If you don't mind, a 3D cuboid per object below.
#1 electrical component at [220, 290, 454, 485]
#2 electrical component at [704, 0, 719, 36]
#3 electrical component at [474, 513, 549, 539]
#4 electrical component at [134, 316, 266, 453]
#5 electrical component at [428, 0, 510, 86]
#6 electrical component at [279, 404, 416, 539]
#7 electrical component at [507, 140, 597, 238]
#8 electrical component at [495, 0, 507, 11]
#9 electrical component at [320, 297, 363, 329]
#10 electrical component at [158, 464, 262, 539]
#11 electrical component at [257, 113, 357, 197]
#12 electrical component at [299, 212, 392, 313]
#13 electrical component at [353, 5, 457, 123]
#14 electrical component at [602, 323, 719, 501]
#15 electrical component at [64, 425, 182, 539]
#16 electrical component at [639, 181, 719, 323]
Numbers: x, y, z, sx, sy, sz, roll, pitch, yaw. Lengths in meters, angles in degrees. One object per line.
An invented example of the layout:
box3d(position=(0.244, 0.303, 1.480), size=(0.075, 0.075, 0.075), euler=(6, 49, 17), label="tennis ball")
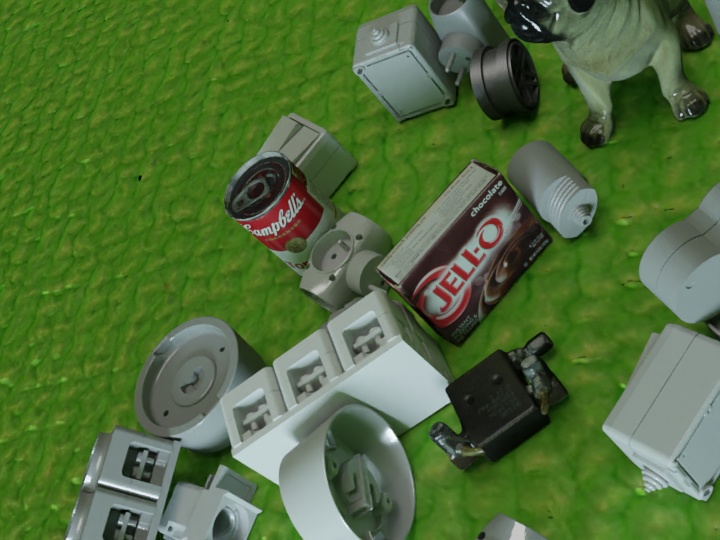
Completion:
box3d(position=(-0.016, 0.091, 0.794), size=(0.150, 0.089, 0.061), euler=(-35, 45, 12), label="electrical component")
box3d(position=(0.307, -0.214, 0.802), size=(0.099, 0.064, 0.099), euler=(-30, 32, 22), label="electrical component")
box3d(position=(0.099, 0.201, 0.659), size=(0.079, 0.044, 0.077), euler=(20, 73, 43), label="electrical component")
box3d(position=(-0.126, 0.100, 0.893), size=(0.108, 0.060, 0.108), euler=(-20, 50, 25), label="electrical component")
box3d(position=(0.091, -0.196, 0.928), size=(0.043, 0.077, 0.079), euler=(2, 61, 38), label="electrical component")
box3d(position=(-0.007, 0.150, 0.740), size=(0.064, 0.099, 0.099), euler=(-36, 44, 20), label="electrical component")
box3d(position=(0.149, -0.059, 0.808), size=(0.043, 0.043, 0.081), euler=(-40, 44, 7), label="electrical component")
box3d(position=(0.157, -0.256, 0.944), size=(0.077, 0.043, 0.079), euler=(-39, 44, 8), label="electrical component")
box3d(position=(-0.012, 0.053, 0.852), size=(0.062, 0.048, 0.048), euler=(-26, 47, 29), label="electrical component")
box3d(position=(-0.118, 0.194, 0.833), size=(0.064, 0.042, 0.081), euler=(3, 61, 42), label="electrical component")
box3d(position=(-0.063, -0.088, 0.979), size=(0.096, 0.061, 0.062), euler=(-51, 44, -5), label="electrical component")
box3d(position=(0.000, 0.000, 0.880), size=(0.079, 0.044, 0.077), euler=(24, 76, 44), label="electrical component")
box3d(position=(0.038, -0.188, 0.948), size=(0.062, 0.096, 0.061), euler=(-15, 52, 29), label="electrical component")
box3d(position=(0.192, 0.090, 0.655), size=(0.061, 0.062, 0.096), euler=(26, 78, 45), label="electrical component")
box3d(position=(-0.196, 0.207, 0.839), size=(0.089, 0.062, 0.150), euler=(130, 156, -58), label="electrical component")
box3d(position=(0.240, -0.019, 0.632), size=(0.138, 0.052, 0.073), euler=(-42, 44, 5), label="electrical component")
